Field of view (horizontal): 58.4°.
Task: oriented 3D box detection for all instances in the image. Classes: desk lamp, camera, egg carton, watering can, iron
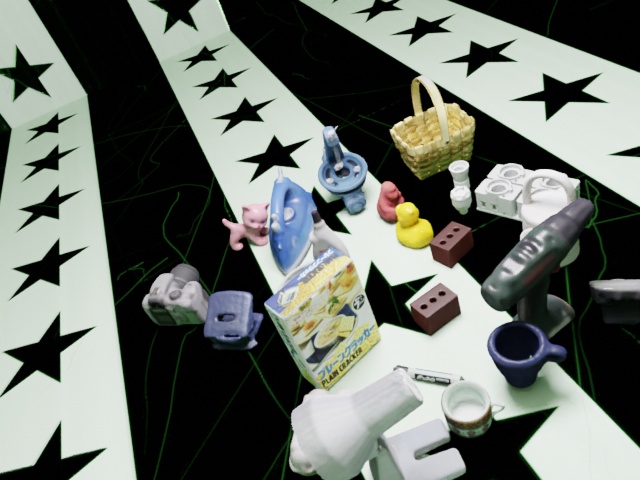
[{"bbox_3d":[0.084,0.281,0.824,0.203,0.214,0.117,-23,39,-1],"label":"desk lamp"},{"bbox_3d":[-0.315,0.113,1.295,0.142,0.101,0.137,-4,42,21],"label":"camera"},{"bbox_3d":[0.013,0.314,0.935,0.107,0.070,0.150,-5,42,20],"label":"egg carton"},{"bbox_3d":[0.424,-0.043,1.058,0.100,0.194,0.173,-3,42,22],"label":"watering can"},{"bbox_3d":[-0.083,-0.052,1.346,0.118,0.142,0.258,-11,40,13],"label":"iron"}]

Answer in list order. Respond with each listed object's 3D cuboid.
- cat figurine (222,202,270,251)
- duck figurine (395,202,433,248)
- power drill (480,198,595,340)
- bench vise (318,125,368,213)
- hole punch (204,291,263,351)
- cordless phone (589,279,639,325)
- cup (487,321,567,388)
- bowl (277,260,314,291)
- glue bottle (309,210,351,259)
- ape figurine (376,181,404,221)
[{"bbox_3d":[-0.175,-0.044,1.399,0.127,0.118,0.067,-12,40,12],"label":"cat figurine"},{"bbox_3d":[0.199,-0.039,1.245,0.077,0.086,0.104,-30,39,-10],"label":"duck figurine"},{"bbox_3d":[0.368,0.064,0.949,0.230,0.209,0.075,-35,40,-15],"label":"power drill"},{"bbox_3d":[0.029,-0.191,1.393,0.122,0.220,0.206,-35,41,-16],"label":"bench vise"},{"bbox_3d":[-0.181,0.166,1.179,0.108,0.091,0.101,-4,42,21],"label":"hole punch"},{"bbox_3d":[0.513,0.049,0.918,0.147,0.185,0.094,-5,42,20],"label":"cordless phone"},{"bbox_3d":[0.330,0.192,0.909,0.117,0.095,0.092,3,45,27],"label":"cup"},{"bbox_3d":[0.001,0.119,1.162,0.167,0.075,0.167,-13,40,11],"label":"bowl"},{"bbox_3d":[0.011,0.004,1.212,0.078,0.173,0.037,-15,39,8],"label":"glue bottle"},{"bbox_3d":[0.163,-0.093,1.320,0.075,0.092,0.078,14,51,37],"label":"ape figurine"}]
